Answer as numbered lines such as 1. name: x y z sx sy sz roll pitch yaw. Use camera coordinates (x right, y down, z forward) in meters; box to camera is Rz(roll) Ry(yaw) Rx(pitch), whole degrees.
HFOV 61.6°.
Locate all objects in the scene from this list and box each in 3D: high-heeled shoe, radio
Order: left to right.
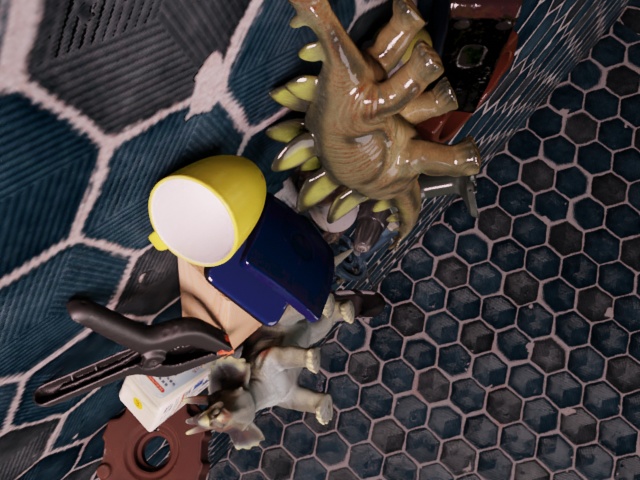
1. high-heeled shoe: 0.016 0.141 1.182 0.145 0.249 0.086 -34 124 -70
2. radio: 0.168 -0.249 0.616 0.229 0.073 0.131 71 23 -74

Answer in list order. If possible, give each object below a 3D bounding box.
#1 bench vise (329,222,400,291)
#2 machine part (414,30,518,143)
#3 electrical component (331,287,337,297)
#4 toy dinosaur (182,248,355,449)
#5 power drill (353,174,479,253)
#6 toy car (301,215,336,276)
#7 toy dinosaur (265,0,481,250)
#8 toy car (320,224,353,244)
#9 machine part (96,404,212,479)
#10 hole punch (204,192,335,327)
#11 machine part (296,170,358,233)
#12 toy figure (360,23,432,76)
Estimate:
1. bench vise: 0.080 0.024 1.130 0.240 0.129 0.223 -37 159 31
2. machine part: 0.221 -0.256 0.878 0.201 0.087 0.201 -49 169 9
3. electrical component: -0.023 0.081 0.998 0.048 0.074 0.119 -31 -168 -20
4. toy dinosaur: -0.062 0.159 0.828 0.405 0.192 0.131 -65 142 -53
5. power drill: 0.172 -0.071 0.945 0.085 0.207 0.232 59 34 -40
6. toy car: -0.056 0.032 0.793 0.103 0.109 0.161 -36 166 31
7. toy dinosaur: 0.059 -0.097 0.576 0.199 0.105 0.470 -19 148 19
8. toy car: -0.002 -0.003 0.975 0.202 0.053 0.089 -37 166 -45
9. machine part: -0.258 0.331 0.845 0.179 0.179 0.056 -44 163 -16
10. hole punch: -0.041 0.020 0.564 0.092 0.142 0.116 -14 -138 55
11. machine part: 0.016 -0.064 0.787 0.079 0.079 0.243 -47 166 -4
12. toy figure: 0.084 -0.183 0.656 0.180 0.082 0.089 85 28 -63
